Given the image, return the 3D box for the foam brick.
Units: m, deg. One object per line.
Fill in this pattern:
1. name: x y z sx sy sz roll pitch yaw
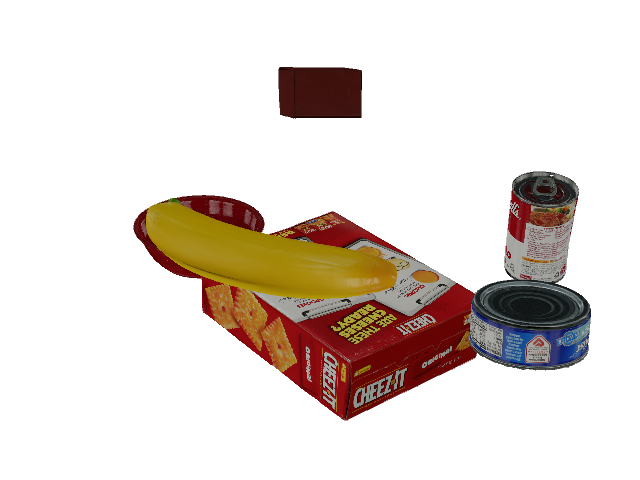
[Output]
1. foam brick: 0.000 -0.156 1.126 0.078 0.051 0.053 -2 12 -19

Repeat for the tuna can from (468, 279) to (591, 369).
1. tuna can: 0.151 0.059 0.768 0.086 0.034 0.086 0 21 0

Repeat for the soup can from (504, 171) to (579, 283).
1. soup can: 0.230 -0.012 1.117 0.068 0.102 0.068 0 34 0

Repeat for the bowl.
1. bowl: -0.151 0.002 1.332 0.162 0.055 0.162 1 28 -1

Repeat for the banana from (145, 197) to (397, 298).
1. banana: -0.048 0.004 0.691 0.198 0.037 0.069 19 37 32

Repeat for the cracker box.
1. cracker box: 0.016 0.062 0.979 0.163 0.072 0.214 -20 36 -35
